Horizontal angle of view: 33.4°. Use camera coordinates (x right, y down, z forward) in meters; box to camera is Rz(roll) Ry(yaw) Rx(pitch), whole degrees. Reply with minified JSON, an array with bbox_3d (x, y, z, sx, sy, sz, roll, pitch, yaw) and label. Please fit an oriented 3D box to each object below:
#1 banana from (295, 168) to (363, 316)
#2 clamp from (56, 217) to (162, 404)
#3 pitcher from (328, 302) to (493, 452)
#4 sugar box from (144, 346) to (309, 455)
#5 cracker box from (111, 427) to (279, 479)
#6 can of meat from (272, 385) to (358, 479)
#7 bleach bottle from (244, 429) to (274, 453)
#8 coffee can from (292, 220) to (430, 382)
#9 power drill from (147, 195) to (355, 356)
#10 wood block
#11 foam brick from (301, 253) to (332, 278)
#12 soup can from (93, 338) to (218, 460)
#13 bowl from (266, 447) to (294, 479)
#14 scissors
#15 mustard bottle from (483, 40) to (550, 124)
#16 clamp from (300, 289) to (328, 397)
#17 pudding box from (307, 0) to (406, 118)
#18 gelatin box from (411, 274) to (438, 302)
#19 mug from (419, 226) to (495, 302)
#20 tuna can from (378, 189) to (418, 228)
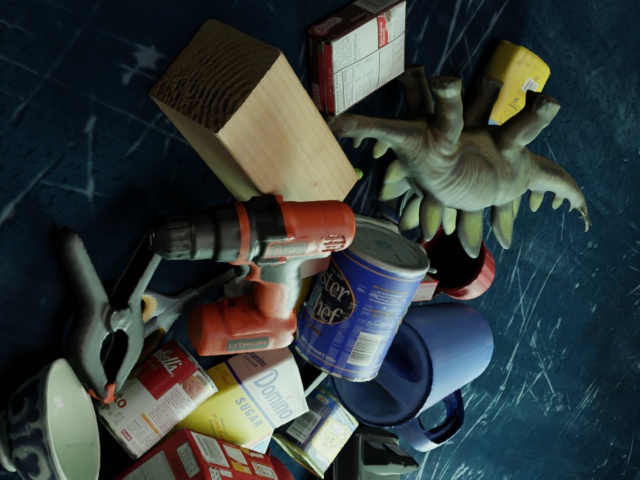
[{"bbox_3d":[-0.006,-0.012,1.118,0.037,0.069,0.198,15,123,-12],"label":"banana"},{"bbox_3d":[-0.178,0.057,0.944,0.120,0.039,0.171,-16,120,-41],"label":"clamp"},{"bbox_3d":[0.125,0.150,1.296,0.242,0.145,0.149,-6,112,-60],"label":"pitcher"},{"bbox_3d":[-0.103,0.177,1.102,0.176,0.048,0.093,-25,133,-12],"label":"sugar box"},{"bbox_3d":[-0.160,0.286,1.068,0.214,0.072,0.164,-37,149,10],"label":"cracker box"},{"bbox_3d":[-0.004,0.237,1.329,0.084,0.058,0.102,-52,147,-15],"label":"can of meat"},{"bbox_3d":[-0.106,0.245,1.190,0.102,0.068,0.251,12,103,-59],"label":"bleach bottle"},{"bbox_3d":[0.042,0.064,1.134,0.102,0.103,0.140,-6,126,-52],"label":"coffee can"},{"bbox_3d":[-0.073,0.034,0.974,0.184,0.057,0.188,-3,144,-18],"label":"power drill"},{"bbox_3d":[-0.053,-0.092,0.963,0.090,0.091,0.206,-53,147,-10],"label":"wood block"},{"bbox_3d":[-0.031,-0.003,1.076,0.052,0.078,0.051,-17,131,-46],"label":"foam brick"},{"bbox_3d":[-0.158,0.151,1.017,0.102,0.069,0.068,-40,144,-13],"label":"soup can"},{"bbox_3d":[-0.066,0.326,1.242,0.162,0.055,0.162,-161,-87,-88],"label":"bowl"},{"bbox_3d":[-0.136,0.049,1.032,0.201,0.016,0.096,-43,144,-24],"label":"scissors"},{"bbox_3d":[0.208,-0.142,1.309,0.096,0.058,0.192,21,98,-56],"label":"mustard bottle"},{"bbox_3d":[0.021,0.115,1.281,0.209,0.036,0.165,-19,129,-49],"label":"clamp"},{"bbox_3d":[0.037,-0.187,1.059,0.113,0.039,0.090,-35,141,-31],"label":"pudding box"},{"bbox_3d":[0.088,0.047,1.283,0.089,0.073,0.030,-2,117,-53],"label":"gelatin box"},{"bbox_3d":[0.171,0.039,1.384,0.117,0.093,0.081,-44,153,6],"label":"mug"},{"bbox_3d":[0.109,-0.058,1.264,0.086,0.034,0.086,-33,140,-35],"label":"tuna can"}]
